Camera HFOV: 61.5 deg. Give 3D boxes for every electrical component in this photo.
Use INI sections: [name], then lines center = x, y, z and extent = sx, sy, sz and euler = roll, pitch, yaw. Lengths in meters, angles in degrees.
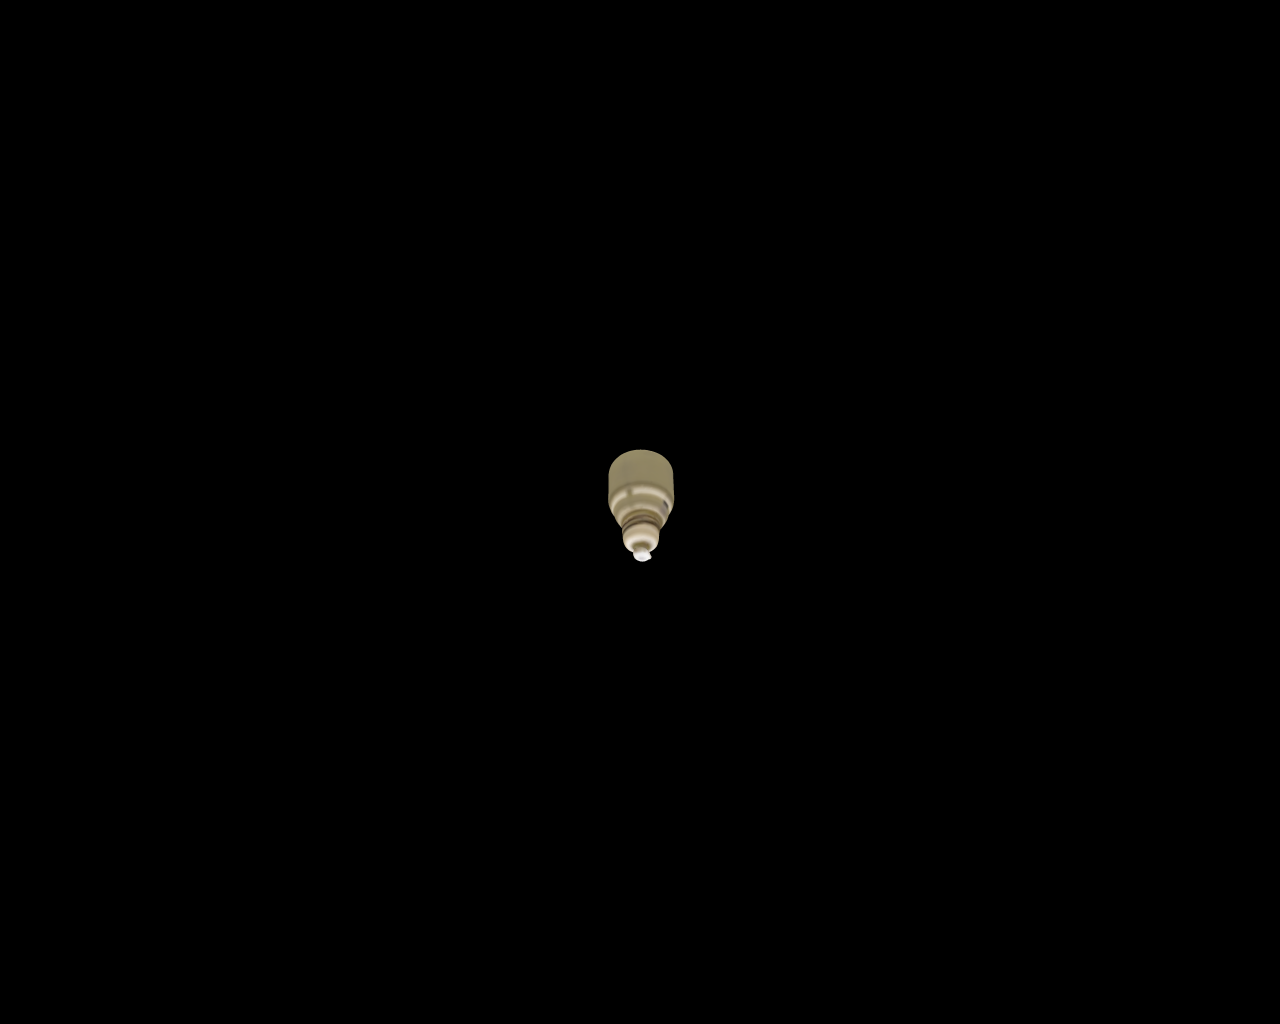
[electrical component]
center = 0.001, -0.003, 0.650
extent = 0.040, 0.078, 0.040
euler = 0, -40, 0
